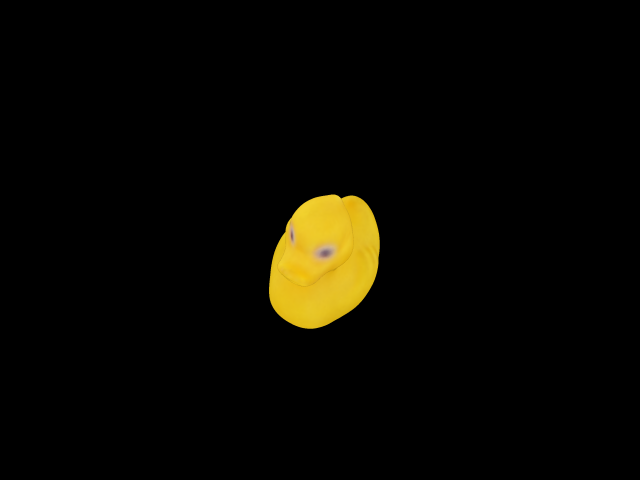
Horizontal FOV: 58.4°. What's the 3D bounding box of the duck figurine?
[{"bbox_3d":[0.004,0.001,0.400,0.077,0.086,0.105,28,62,16],"label":"duck figurine"}]
